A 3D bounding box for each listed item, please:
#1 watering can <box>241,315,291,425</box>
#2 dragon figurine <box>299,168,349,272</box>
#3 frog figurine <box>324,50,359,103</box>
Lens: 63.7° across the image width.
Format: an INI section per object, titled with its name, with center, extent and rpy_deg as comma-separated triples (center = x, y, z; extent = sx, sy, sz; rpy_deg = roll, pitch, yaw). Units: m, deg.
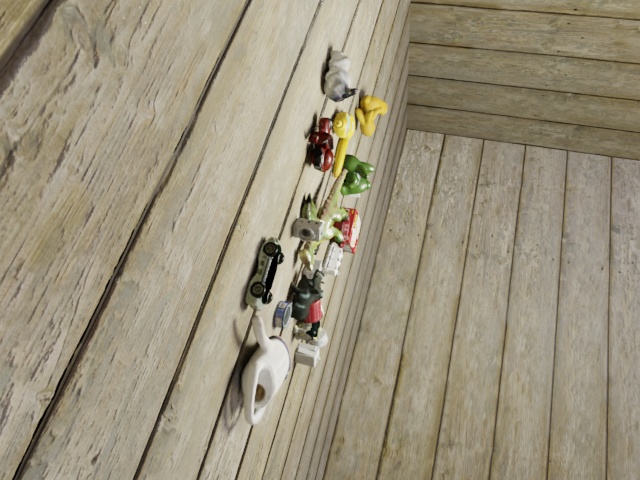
[watering can]
center = -0.150, 0.335, 1.426
extent = 0.227, 0.104, 0.343
rpy_deg = -44, 142, -70
[dragon figurine]
center = 0.005, -0.090, 1.795
extent = 0.240, 0.122, 0.414
rpy_deg = 35, 64, -67
[frog figurine]
center = 0.056, -0.543, 1.706
extent = 0.159, 0.121, 0.139
rpy_deg = 62, 30, -5
